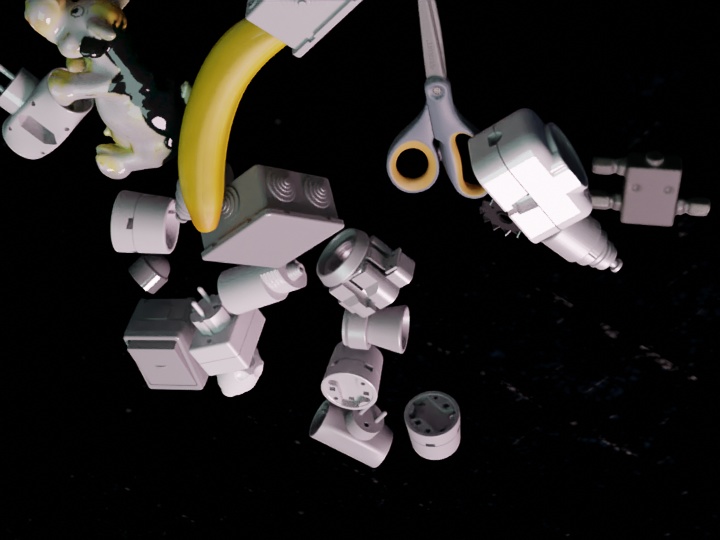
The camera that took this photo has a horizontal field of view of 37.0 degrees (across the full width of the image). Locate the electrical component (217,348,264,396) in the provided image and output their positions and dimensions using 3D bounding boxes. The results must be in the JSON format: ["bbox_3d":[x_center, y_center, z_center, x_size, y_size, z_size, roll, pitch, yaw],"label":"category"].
[{"bbox_3d":[-0.125,0.106,1.091,0.043,0.043,0.062,23,138,-7],"label":"electrical component"}]

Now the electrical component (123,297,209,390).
[{"bbox_3d":[-0.187,0.081,1.071,0.062,0.061,0.096,-1,134,16],"label":"electrical component"}]

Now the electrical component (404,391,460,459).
[{"bbox_3d":[0.074,0.157,1.079,0.055,0.055,0.047,3,139,13],"label":"electrical component"}]

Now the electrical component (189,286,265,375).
[{"bbox_3d":[-0.135,0.049,1.020,0.047,0.065,0.076,-13,130,27],"label":"electrical component"}]

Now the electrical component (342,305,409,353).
[{"bbox_3d":[0.015,0.052,0.995,0.055,0.045,0.045,5,136,12],"label":"electrical component"}]

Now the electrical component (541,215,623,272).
[{"bbox_3d":[0.181,-0.024,0.873,0.078,0.040,0.040,33,134,-19],"label":"electrical component"}]

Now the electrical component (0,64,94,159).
[{"bbox_3d":[-0.272,-0.139,0.883,0.079,0.043,0.077,39,132,-23],"label":"electrical component"}]

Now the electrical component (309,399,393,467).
[{"bbox_3d":[-0.001,0.160,1.110,0.077,0.044,0.079,28,135,-13],"label":"electrical component"}]

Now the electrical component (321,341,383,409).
[{"bbox_3d":[-0.006,0.101,1.049,0.055,0.047,0.055,8,136,8],"label":"electrical component"}]

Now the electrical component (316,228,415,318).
[{"bbox_3d":[0.000,0.000,0.938,0.057,0.058,0.078,38,133,-25],"label":"electrical component"}]

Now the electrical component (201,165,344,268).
[{"bbox_3d":[-0.077,-0.044,0.895,0.100,0.048,0.100,-30,156,37],"label":"electrical component"}]

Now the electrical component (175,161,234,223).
[{"bbox_3d":[-0.138,-0.067,0.921,0.040,0.040,0.078,29,136,-14],"label":"electrical component"}]

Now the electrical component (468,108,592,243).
[{"bbox_3d":[0.133,-0.073,0.817,0.059,0.053,0.095,-29,128,24],"label":"electrical component"}]

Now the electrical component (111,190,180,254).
[{"bbox_3d":[-0.189,-0.041,0.953,0.047,0.055,0.055,6,136,5],"label":"electrical component"}]

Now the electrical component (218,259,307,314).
[{"bbox_3d":[-0.085,0.010,0.982,0.081,0.043,0.043,-18,127,30],"label":"electrical component"}]

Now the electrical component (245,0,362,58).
[{"bbox_3d":[-0.031,-0.205,0.709,0.048,0.099,0.100,27,137,-30],"label":"electrical component"}]
